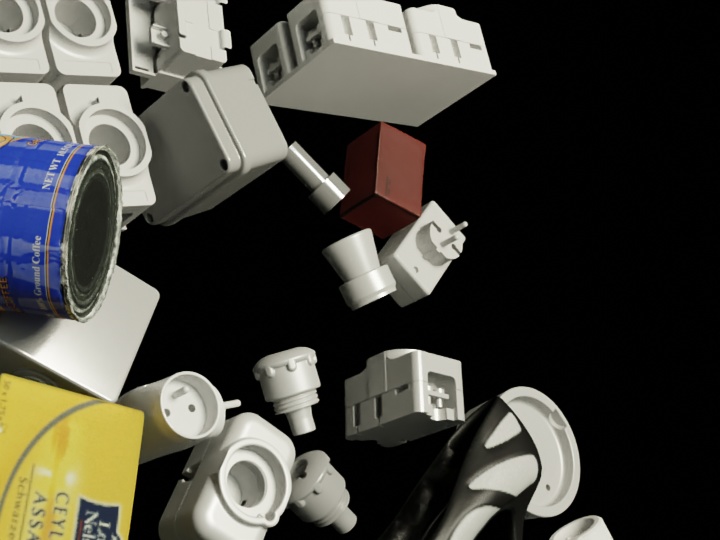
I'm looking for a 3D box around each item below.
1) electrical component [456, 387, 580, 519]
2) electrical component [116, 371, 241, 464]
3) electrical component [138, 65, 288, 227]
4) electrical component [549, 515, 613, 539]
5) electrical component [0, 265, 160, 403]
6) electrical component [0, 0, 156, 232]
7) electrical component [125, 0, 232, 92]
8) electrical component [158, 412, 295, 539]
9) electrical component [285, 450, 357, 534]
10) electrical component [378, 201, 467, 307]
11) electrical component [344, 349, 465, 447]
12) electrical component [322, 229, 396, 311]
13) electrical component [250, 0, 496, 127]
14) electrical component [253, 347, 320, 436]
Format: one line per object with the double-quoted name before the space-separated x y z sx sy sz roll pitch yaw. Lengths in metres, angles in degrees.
"electrical component" 0.126 0.158 0.901 0.108 0.060 0.108 19 58 -34
"electrical component" -0.116 0.095 0.707 0.079 0.077 0.043 -5 74 -43
"electrical component" -0.117 -0.087 0.768 0.057 0.113 0.078 -25 87 -48
"electrical component" 0.174 0.270 0.896 0.138 0.052 0.073 -28 90 -45
"electrical component" -0.190 0.035 0.690 0.100 0.048 0.099 34 51 -25
"electrical component" -0.216 -0.120 0.733 0.105 0.060 0.186 -7 75 -43
"electrical component" -0.140 -0.204 0.838 0.079 0.063 0.121 9 64 -38
"electrical component" -0.086 0.147 0.721 0.054 0.059 0.095 39 49 -21
"electrical component" -0.028 0.165 0.776 0.062 0.048 0.048 50 46 -22
"electrical component" 0.062 -0.021 0.919 0.047 0.076 0.083 48 47 -13
"electrical component" 0.033 0.096 0.828 0.050 0.089 0.055 17 60 -35
"electrical component" 0.000 0.000 0.877 0.045 0.045 0.055 -23 86 -45
"electrical component" 0.011 -0.183 0.932 0.186 0.105 0.060 1 69 -41
"electrical component" -0.049 0.090 0.792 0.048 0.048 0.062 -14 86 -44
